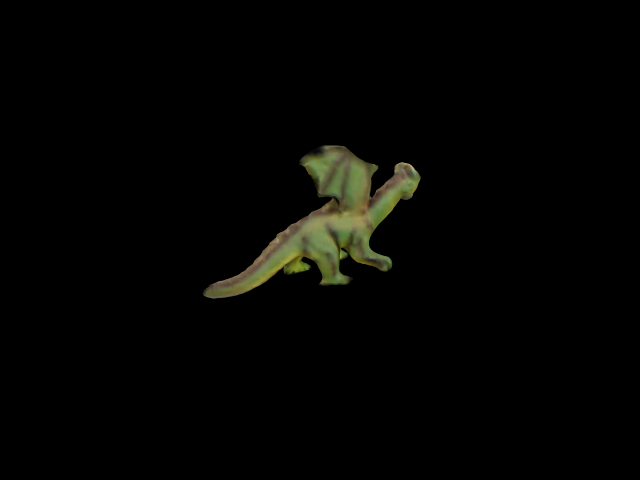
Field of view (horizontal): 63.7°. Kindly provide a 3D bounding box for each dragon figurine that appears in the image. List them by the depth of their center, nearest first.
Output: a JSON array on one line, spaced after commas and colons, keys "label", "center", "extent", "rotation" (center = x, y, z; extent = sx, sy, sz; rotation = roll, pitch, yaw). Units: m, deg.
[{"label": "dragon figurine", "center": [0.003, -0.043, 0.850], "extent": [0.412, 0.238, 0.124], "rotation": [-13, 29, -24]}]
